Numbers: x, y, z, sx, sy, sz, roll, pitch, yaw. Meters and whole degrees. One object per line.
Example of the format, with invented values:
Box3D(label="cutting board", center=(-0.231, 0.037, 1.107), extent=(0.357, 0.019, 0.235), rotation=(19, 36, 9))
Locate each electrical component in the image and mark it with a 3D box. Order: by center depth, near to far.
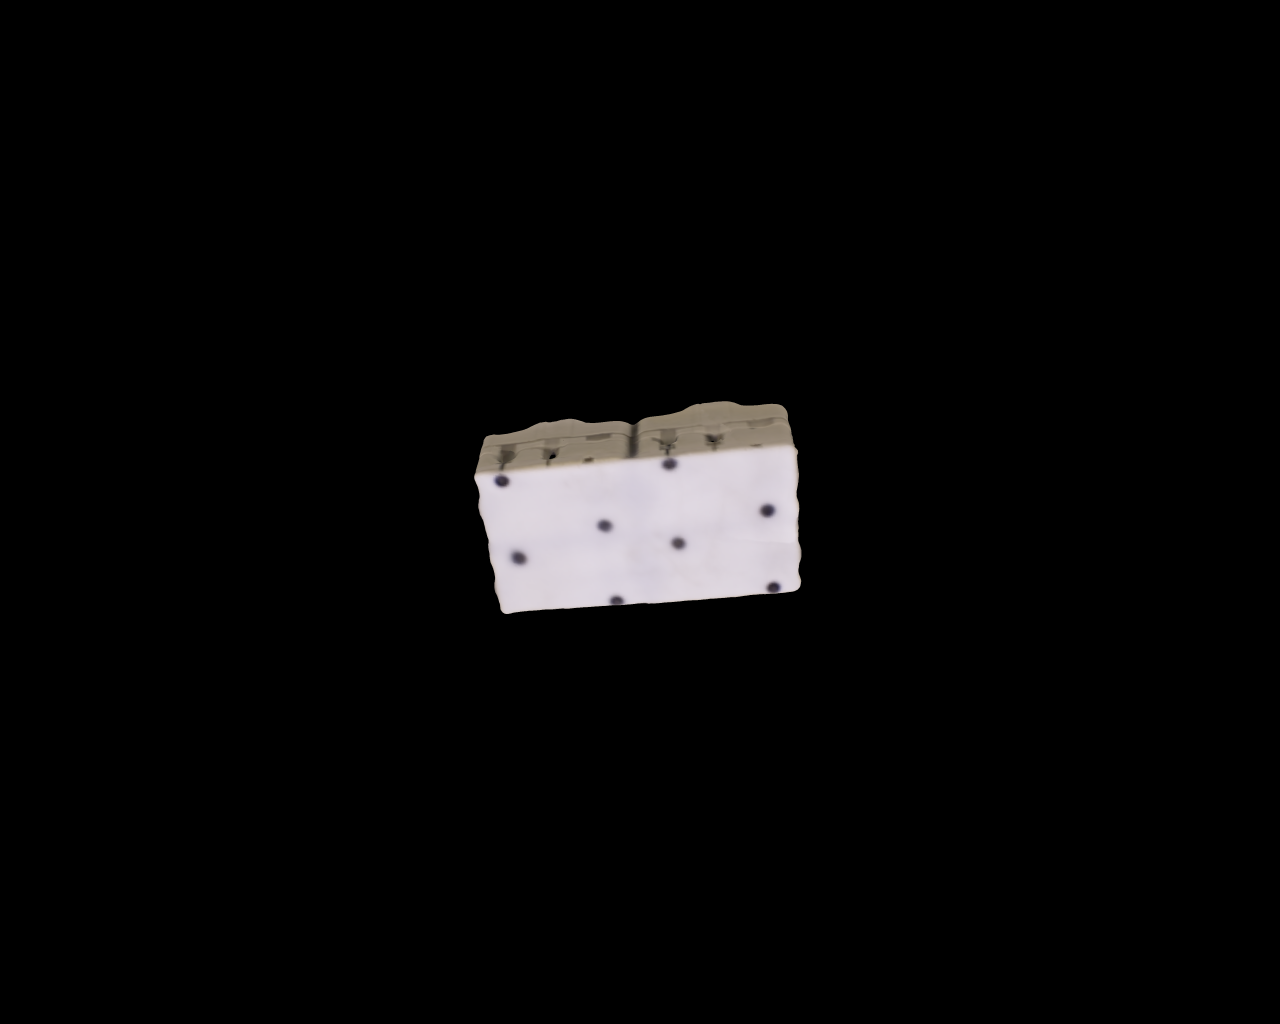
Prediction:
Box3D(label="electrical component", center=(0.001, -0.003, 0.650), extent=(0.186, 0.105, 0.060), rotation=(-5, 31, 3))
